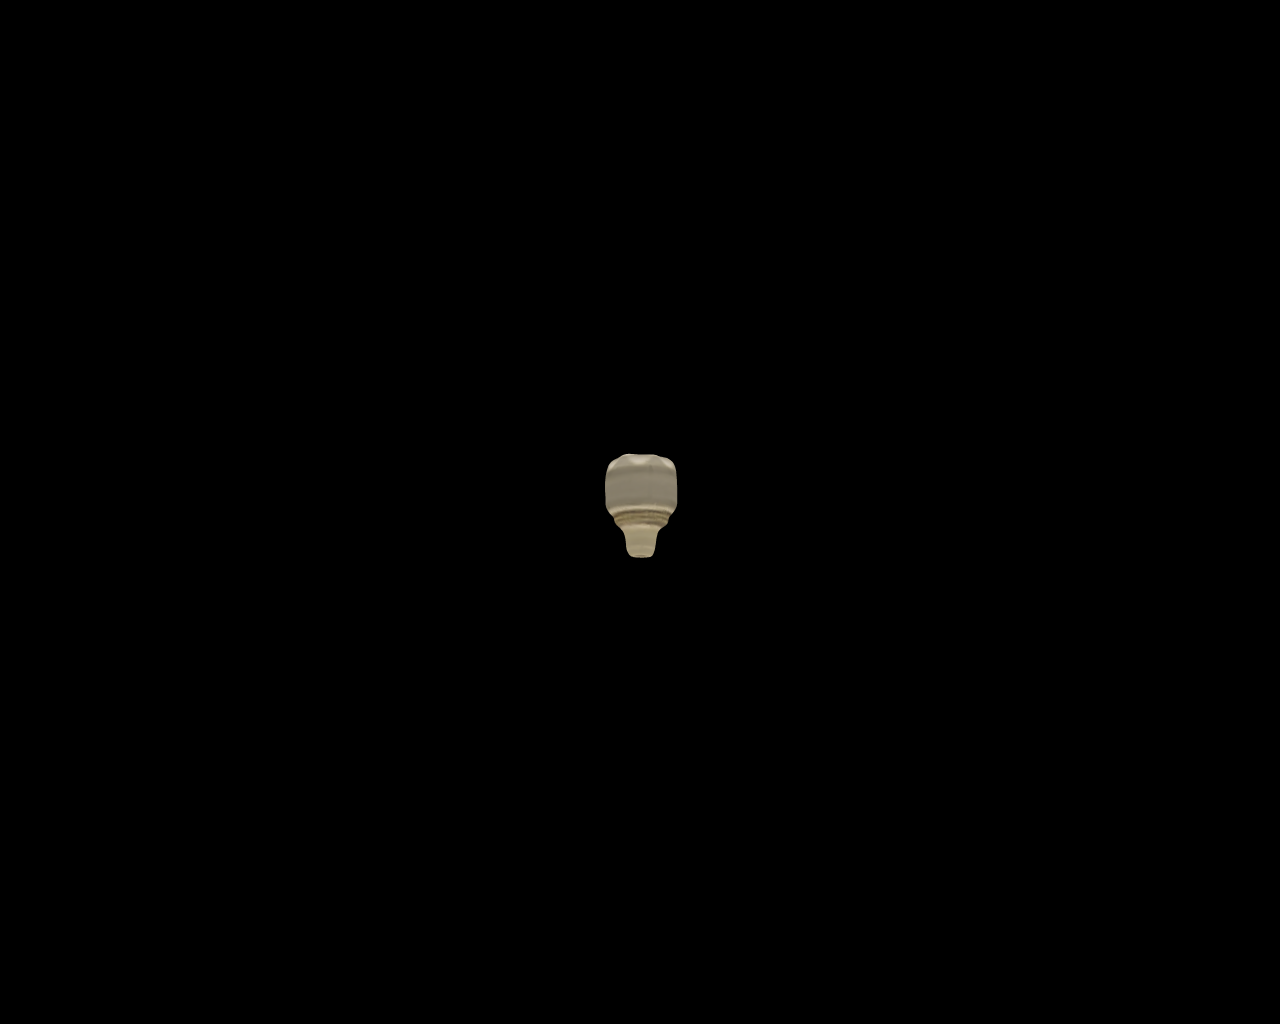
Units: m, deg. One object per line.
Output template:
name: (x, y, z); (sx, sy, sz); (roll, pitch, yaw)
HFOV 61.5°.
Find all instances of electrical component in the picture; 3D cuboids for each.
electrical component: (0.001, -0.003, 0.650); (0.043, 0.062, 0.043); (0, -12, 0)
